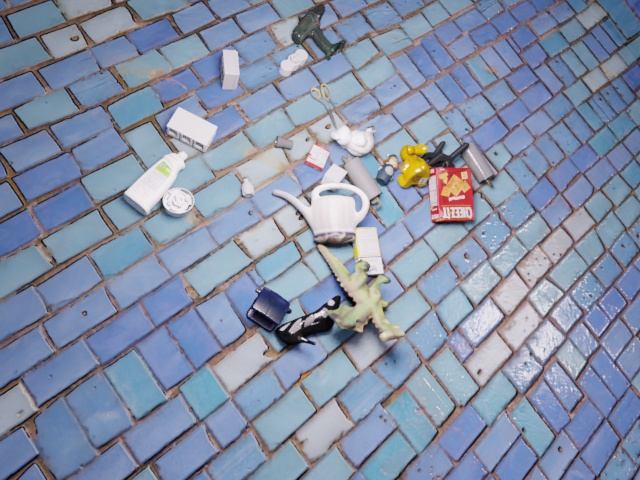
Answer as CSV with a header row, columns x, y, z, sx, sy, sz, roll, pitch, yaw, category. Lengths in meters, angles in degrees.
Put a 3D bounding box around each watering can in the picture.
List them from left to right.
x,y,z,sx,sy,sz,roll,pitch,yaw,category
0.006,-0.093,1.838,0.348,0.227,0.103,-2,-13,-1,watering can

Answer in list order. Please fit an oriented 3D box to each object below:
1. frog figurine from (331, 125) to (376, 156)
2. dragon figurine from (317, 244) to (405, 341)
x,y,z,sx,sy,sz,roll,pitch,yaw,category
0.125,-0.376,1.958,0.160,0.121,0.138,-14,15,-41,frog figurine
0.110,0.192,1.720,0.412,0.119,0.247,32,43,9,dragon figurine
